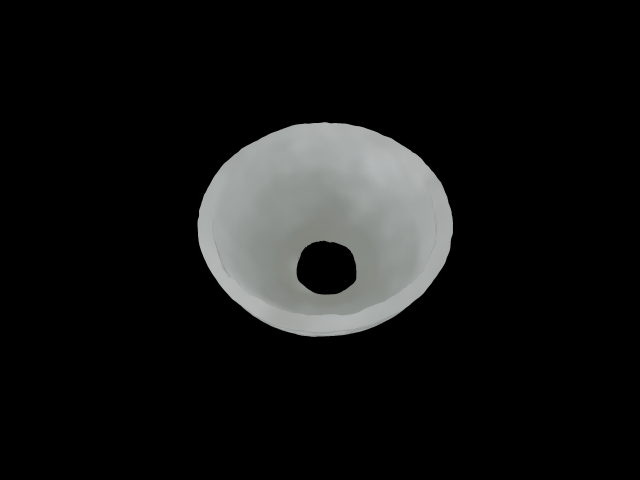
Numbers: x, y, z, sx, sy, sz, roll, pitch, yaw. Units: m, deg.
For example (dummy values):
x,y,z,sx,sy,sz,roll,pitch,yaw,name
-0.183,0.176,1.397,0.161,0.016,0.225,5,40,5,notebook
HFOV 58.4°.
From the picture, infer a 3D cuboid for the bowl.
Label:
x,y,z,sx,sy,sz,roll,pitch,yaw,name
0.004,0.001,0.400,0.167,0.075,0.167,0,56,0,bowl
